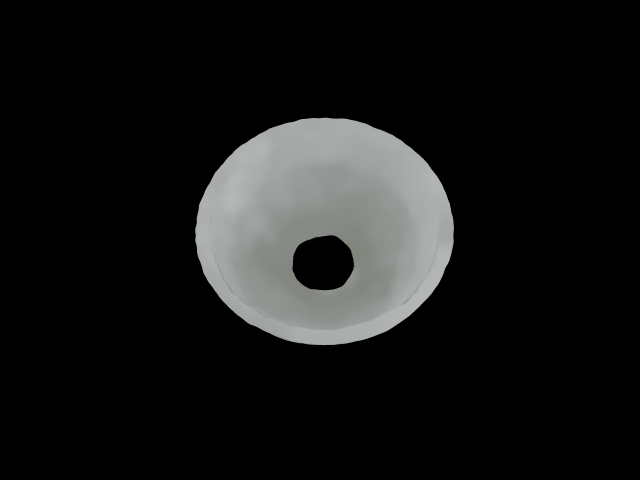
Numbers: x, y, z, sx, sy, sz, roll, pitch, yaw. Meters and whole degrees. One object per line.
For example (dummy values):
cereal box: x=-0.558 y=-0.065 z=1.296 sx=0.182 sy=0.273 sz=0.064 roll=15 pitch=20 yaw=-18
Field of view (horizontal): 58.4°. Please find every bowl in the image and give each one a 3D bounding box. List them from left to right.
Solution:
bowl: x=0.004 y=0.001 z=0.400 sx=0.167 sy=0.075 sz=0.167 roll=0 pitch=63 yaw=0
